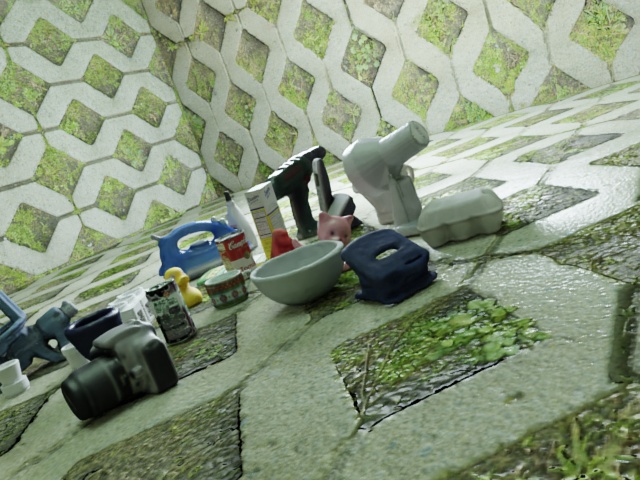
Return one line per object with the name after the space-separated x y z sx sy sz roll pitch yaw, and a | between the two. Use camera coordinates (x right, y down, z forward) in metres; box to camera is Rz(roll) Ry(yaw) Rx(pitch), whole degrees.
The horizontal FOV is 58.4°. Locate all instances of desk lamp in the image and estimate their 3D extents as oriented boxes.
0.165 -0.120 1.143 0.202 0.214 0.118 -9 16 42 | desk lamp

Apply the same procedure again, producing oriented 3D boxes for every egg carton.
0.246 -0.041 1.005 0.150 0.069 0.107 -16 12 18 | egg carton

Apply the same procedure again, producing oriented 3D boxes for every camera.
-0.293 0.179 0.802 0.137 0.101 0.142 -29 15 -38 | camera

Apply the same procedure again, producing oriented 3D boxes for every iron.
-0.312 0.010 1.512 0.259 0.141 0.118 -25 13 -22 | iron

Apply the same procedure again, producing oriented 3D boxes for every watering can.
0.150 -0.140 1.312 0.100 0.194 0.173 -12 14 34 | watering can

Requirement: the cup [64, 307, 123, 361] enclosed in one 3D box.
-0.377 0.175 0.974 0.117 0.095 0.092 -8 17 45 | cup

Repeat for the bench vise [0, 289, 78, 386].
-0.597 0.155 1.117 0.121 0.220 0.208 -7 17 46 | bench vise

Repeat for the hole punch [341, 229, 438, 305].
0.102 0.034 0.841 0.109 0.091 0.100 -26 13 -28 | hole punch

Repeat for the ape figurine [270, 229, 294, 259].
-0.074 0.020 1.195 0.076 0.092 0.078 -12 14 33 | ape figurine

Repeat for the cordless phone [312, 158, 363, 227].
0.023 -0.109 1.400 0.094 0.185 0.147 -23 12 -16 | cordless phone

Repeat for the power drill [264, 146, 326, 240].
-0.041 -0.118 1.488 0.230 0.208 0.075 -29 15 -39 | power drill

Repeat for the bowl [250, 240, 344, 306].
-0.028 0.064 0.961 0.167 0.075 0.167 -19 12 4 | bowl

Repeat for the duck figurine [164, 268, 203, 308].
-0.303 0.100 1.220 0.104 0.086 0.078 -7 17 47 | duck figurine

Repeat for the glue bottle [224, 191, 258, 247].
-0.233 -0.055 1.600 0.077 0.173 0.037 -8 17 44 | glue bottle

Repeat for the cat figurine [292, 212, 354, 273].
0.010 0.004 1.068 0.127 0.118 0.067 -18 12 7 | cat figurine
